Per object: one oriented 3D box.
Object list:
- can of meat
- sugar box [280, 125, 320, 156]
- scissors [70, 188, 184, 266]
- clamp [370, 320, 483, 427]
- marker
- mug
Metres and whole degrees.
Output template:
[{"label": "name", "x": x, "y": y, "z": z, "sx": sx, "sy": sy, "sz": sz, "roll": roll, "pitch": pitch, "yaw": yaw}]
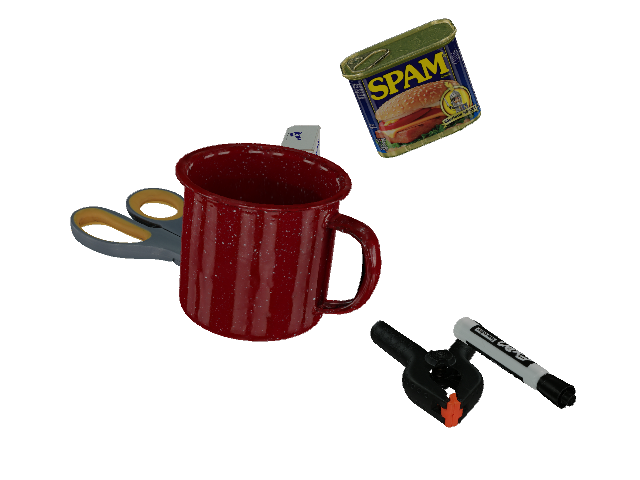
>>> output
[{"label": "can of meat", "x": 0.079, "y": -0.129, "z": 0.915, "sx": 0.102, "sy": 0.084, "sz": 0.057, "roll": -21, "pitch": 26, "yaw": 6}, {"label": "sugar box", "x": -0.024, "y": -0.041, "z": 1.271, "sx": 0.048, "sy": 0.176, "sz": 0.093, "roll": 0, "pitch": 23, "yaw": 5}, {"label": "scissors", "x": -0.083, "y": 0.003, "z": 0.758, "sx": 0.202, "sy": 0.016, "sz": 0.096, "roll": 16, "pitch": 34, "yaw": 19}, {"label": "clamp", "x": 0.127, "y": 0.126, "z": 1.071, "sx": 0.120, "sy": 0.039, "sz": 0.171, "roll": -9, "pitch": 29, "yaw": -9}, {"label": "marker", "x": 0.146, "y": 0.092, "z": 0.807, "sx": 0.020, "sy": 0.020, "sz": 0.121, "roll": 0, "pitch": 22, "yaw": -37}, {"label": "mug", "x": -0.023, "y": 0.004, "z": 0.571, "sx": 0.117, "sy": 0.081, "sz": 0.093, "roll": 15, "pitch": 25, "yaw": 18}]
